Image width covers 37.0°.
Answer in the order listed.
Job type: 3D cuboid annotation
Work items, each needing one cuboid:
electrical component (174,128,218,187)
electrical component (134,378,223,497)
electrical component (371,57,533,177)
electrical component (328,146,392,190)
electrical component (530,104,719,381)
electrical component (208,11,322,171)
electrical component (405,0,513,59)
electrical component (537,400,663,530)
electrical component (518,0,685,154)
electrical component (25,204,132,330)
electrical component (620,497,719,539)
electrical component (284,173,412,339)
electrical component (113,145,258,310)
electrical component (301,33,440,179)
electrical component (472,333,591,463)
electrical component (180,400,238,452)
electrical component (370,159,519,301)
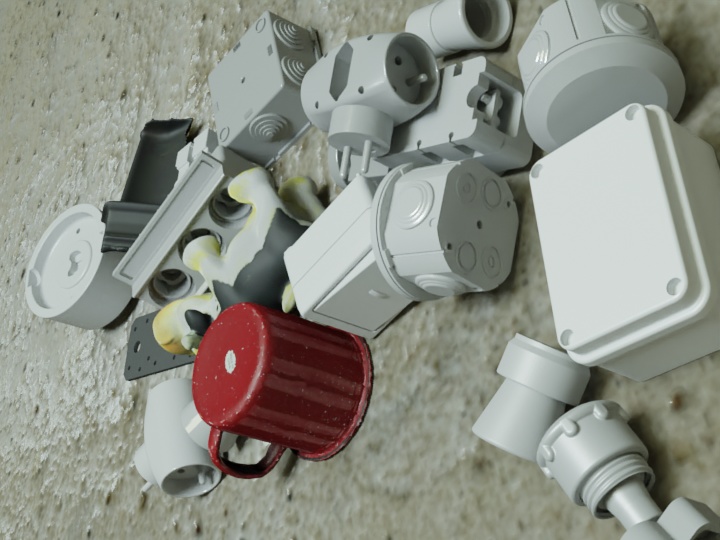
[{"bbox_3d":[-0.125,-0.076,0.874,0.066,0.048,0.055,-31,44,39],"label":"electrical component"},{"bbox_3d":[-0.140,0.133,0.794,0.079,0.043,0.077,-46,43,28],"label":"electrical component"},{"bbox_3d":[0.058,-0.085,0.642,0.089,0.056,0.050,-7,68,50],"label":"electrical component"},{"bbox_3d":[0.013,-0.074,0.703,0.055,0.048,0.066,-2,71,43],"label":"electrical component"},{"bbox_3d":[0.132,-0.013,0.515,0.078,0.057,0.113,-32,50,39],"label":"electrical component"},{"bbox_3d":[-0.073,-0.140,0.840,0.100,0.048,0.099,-40,48,34],"label":"electrical component"},{"bbox_3d":[0.060,-0.157,0.689,0.065,0.044,0.044,-5,70,55],"label":"electrical component"},{"bbox_3d":[0.115,0.095,0.497,0.048,0.048,0.062,-52,47,21],"label":"electrical component"},{"bbox_3d":[0.121,-0.098,0.552,0.080,0.080,0.051,-38,41,34],"label":"electrical component"},{"bbox_3d":[-0.241,0.002,0.963,0.108,0.060,0.108,-20,57,33],"label":"electrical component"},{"bbox_3d":[0.133,0.143,0.439,0.078,0.058,0.057,-59,35,13],"label":"electrical component"},{"bbox_3d":[0.000,0.000,0.669,0.096,0.062,0.061,-46,43,28],"label":"electrical component"},{"bbox_3d":[-0.122,-0.030,0.822,0.121,0.079,0.063,-50,27,19],"label":"electrical component"},{"bbox_3d":[0.002,-0.092,0.629,0.077,0.043,0.079,-8,67,49],"label":"electrical component"},{"bbox_3d":[0.087,0.065,0.543,0.045,0.045,0.055,24,92,53],"label":"electrical component"},{"bbox_3d":[-0.093,0.093,0.753,0.055,0.045,0.045,-50,41,22],"label":"electrical component"},{"bbox_3d":[0.048,-0.023,0.607,0.051,0.080,0.080,-5,69,44],"label":"electrical component"}]
